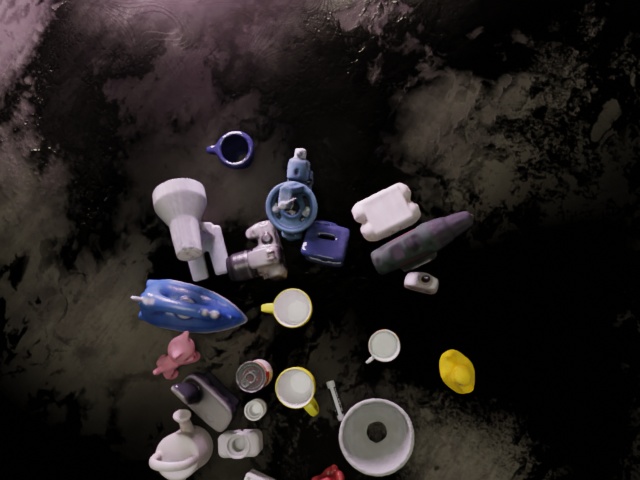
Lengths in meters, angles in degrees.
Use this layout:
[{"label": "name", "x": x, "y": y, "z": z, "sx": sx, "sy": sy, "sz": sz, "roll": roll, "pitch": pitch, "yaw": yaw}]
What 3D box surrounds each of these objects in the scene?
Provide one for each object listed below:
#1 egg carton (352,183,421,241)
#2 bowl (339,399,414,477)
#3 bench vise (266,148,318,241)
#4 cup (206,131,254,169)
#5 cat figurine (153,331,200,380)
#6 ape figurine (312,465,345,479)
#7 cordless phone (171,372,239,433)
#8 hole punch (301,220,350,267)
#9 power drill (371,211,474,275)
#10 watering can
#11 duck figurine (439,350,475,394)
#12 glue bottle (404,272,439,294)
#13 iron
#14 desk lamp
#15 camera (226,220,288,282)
[{"label": "egg carton", "x": 0.159, "y": -0.064, "z": 1.369, "sx": 0.150, "sy": 0.069, "sz": 0.107, "roll": -27, "pitch": 80, "yaw": 0}, {"label": "bowl", "x": 0.127, "y": 0.440, "z": 1.292, "sx": 0.167, "sy": 0.075, "sz": 0.167, "roll": -1, "pitch": 81, "yaw": 4}, {"label": "bench vise", "x": -0.073, "y": -0.114, "z": 1.317, "sx": 0.121, "sy": 0.220, "sz": 0.207, "roll": -10, "pitch": 81, "yaw": 3}, {"label": "cup", "x": -0.212, "y": -0.210, "z": 1.405, "sx": 0.117, "sy": 0.095, "sz": 0.092, "roll": -1, "pitch": 81, "yaw": 4}, {"label": "cat figurine", "x": -0.334, "y": 0.270, "z": 1.330, "sx": 0.128, "sy": 0.118, "sz": 0.067, "roll": -40, "pitch": 80, "yaw": -2}, {"label": "ape figurine", "x": 0.015, "y": 0.549, "z": 1.275, "sx": 0.077, "sy": 0.092, "sz": 0.076, "roll": 2, "pitch": 81, "yaw": 5}, {"label": "cordless phone", "x": -0.264, "y": 0.367, "z": 1.276, "sx": 0.147, "sy": 0.185, "sz": 0.094, "roll": 37, "pitch": 86, "yaw": 9}, {"label": "hole punch", "x": 0.012, "y": 0.005, "z": 1.358, "sx": 0.108, "sy": 0.091, "sz": 0.101, "roll": 11, "pitch": 82, "yaw": 6}, {"label": "power drill", "x": 0.223, "y": 0.011, "z": 1.282, "sx": 0.229, "sy": 0.208, "sz": 0.075, "roll": -27, "pitch": 80, "yaw": 0}, {"label": "watering can", "x": -0.311, "y": 0.467, "z": 1.260, "sx": 0.101, "sy": 0.194, "sz": 0.173, "roll": -17, "pitch": 80, "yaw": 2}, {"label": "duck figurine", "x": 0.314, "y": 0.300, "z": 1.294, "sx": 0.077, "sy": 0.086, "sz": 0.104, "roll": -26, "pitch": 80, "yaw": 0}, {"label": "glue bottle", "x": 0.233, "y": 0.094, "z": 1.287, "sx": 0.078, "sy": 0.173, "sz": 0.037, "roll": 16, "pitch": 83, "yaw": 7}, {"label": "iron", "x": -0.305, "y": 0.160, "z": 1.333, "sx": 0.258, "sy": 0.141, "sz": 0.119, "roll": 10, "pitch": 82, "yaw": 6}, {"label": "desk lamp", "x": -0.293, "y": -0.021, "z": 1.323, "sx": 0.118, "sy": 0.213, "sz": 0.203, "roll": -18, "pitch": 80, "yaw": 2}, {"label": "camera", "x": -0.157, "y": 0.036, "z": 1.361, "sx": 0.137, "sy": 0.101, "sz": 0.143, "roll": -15, "pitch": 81, "yaw": 2}]
